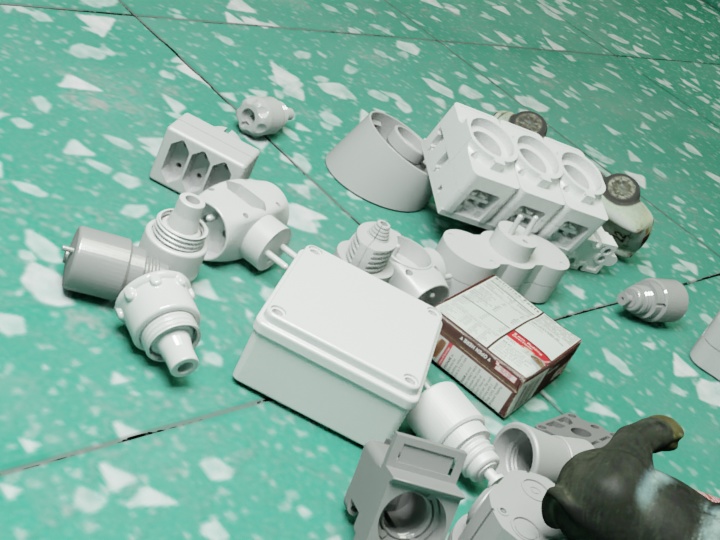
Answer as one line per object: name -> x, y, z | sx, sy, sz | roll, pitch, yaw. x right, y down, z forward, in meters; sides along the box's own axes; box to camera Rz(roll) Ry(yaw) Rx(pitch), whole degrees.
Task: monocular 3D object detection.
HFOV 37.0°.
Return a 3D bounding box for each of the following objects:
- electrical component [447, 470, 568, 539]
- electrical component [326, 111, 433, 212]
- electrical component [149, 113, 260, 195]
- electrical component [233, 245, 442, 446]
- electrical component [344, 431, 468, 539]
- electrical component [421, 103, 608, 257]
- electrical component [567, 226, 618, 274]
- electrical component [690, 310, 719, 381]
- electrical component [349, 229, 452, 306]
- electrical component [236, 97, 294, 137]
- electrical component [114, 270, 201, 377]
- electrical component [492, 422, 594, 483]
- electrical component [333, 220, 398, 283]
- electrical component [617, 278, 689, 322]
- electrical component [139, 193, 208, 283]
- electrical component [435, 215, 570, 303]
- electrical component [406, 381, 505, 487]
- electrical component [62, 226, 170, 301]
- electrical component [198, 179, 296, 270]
electrical component -> 0.094, 0.157, 0.605 | 0.080, 0.051, 0.080 | 21, 29, -12
electrical component -> 0.027, -0.096, 0.980 | 0.099, 0.064, 0.099 | 34, 24, -17
electrical component -> -0.114, -0.089, 0.837 | 0.066, 0.047, 0.076 | 28, 28, 0
electrical component -> -0.011, 0.048, 0.690 | 0.109, 0.056, 0.108 | 27, 28, 0
electrical component -> 0.021, 0.125, 0.579 | 0.042, 0.081, 0.064 | 19, 7, -16
electrical component -> 0.139, -0.081, 0.951 | 0.150, 0.061, 0.089 | 16, 44, -28
electrical component -> 0.209, -0.032, 1.026 | 0.066, 0.048, 0.055 | 11, 40, -28
electrical component -> 0.352, 0.076, 0.955 | 0.095, 0.059, 0.054 | 35, 29, 14
electrical component -> 0.039, 0.002, 0.822 | 0.079, 0.044, 0.077 | -7, 43, -46
electrical component -> -0.081, -0.138, 0.962 | 0.035, 0.035, 0.061 | 39, 28, 21
electrical component -> -0.115, 0.034, 0.638 | 0.048, 0.048, 0.062 | 1, 45, -40
electrical component -> 0.122, 0.124, 0.697 | 0.065, 0.044, 0.044 | 13, 31, -34
electrical component -> 0.000, 0.000, 0.753 | 0.043, 0.081, 0.043 | 21, 29, -12
electrical component -> 0.264, 0.027, 0.980 | 0.078, 0.040, 0.040 | 3, 37, -37
electrical component -> -0.120, -0.021, 0.703 | 0.043, 0.062, 0.043 | 21, 29, -12
electrical component -> 0.123, -0.016, 0.893 | 0.138, 0.073, 0.052 | 1, 38, -40
electrical component -> 0.062, 0.105, 0.675 | 0.040, 0.040, 0.078 | -2, 40, -43
electrical component -> -0.148, 0.000, 0.668 | 0.078, 0.040, 0.040 | 16, 30, -21
electrical component -> -0.076, -0.026, 0.770 | 0.079, 0.043, 0.077 | 37, 30, 17
